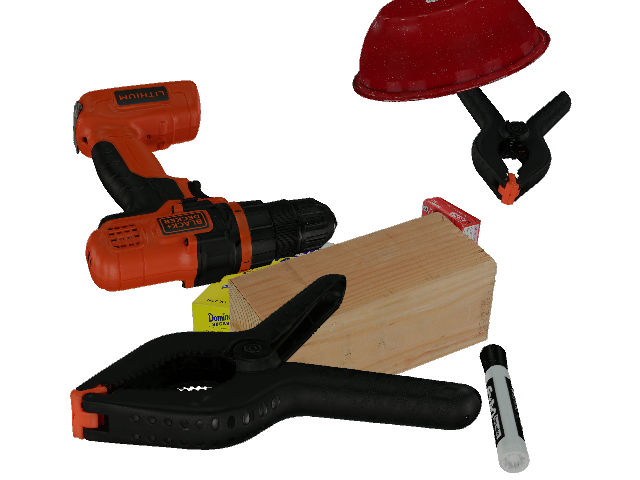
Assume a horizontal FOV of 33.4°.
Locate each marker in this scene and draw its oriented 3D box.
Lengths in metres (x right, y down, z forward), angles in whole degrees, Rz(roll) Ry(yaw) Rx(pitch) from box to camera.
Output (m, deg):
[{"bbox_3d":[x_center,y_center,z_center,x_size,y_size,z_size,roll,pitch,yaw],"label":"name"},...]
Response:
[{"bbox_3d":[0.122,0.108,0.715,0.020,0.020,0.121,0,29,2],"label":"marker"}]

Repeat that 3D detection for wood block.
[{"bbox_3d":[0.035,0.059,0.898,0.205,0.090,0.091,-17,39,-23],"label":"wood block"}]

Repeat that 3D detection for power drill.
[{"bbox_3d":[-0.100,-0.046,0.806,0.184,0.057,0.188,-9,45,-22],"label":"power drill"}]

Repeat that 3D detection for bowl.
[{"bbox_3d":[0.097,-0.167,0.850,0.162,0.055,0.162,-14,24,6],"label":"bowl"}]

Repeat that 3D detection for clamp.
[{"bbox_3d":[0.185,-0.108,1.087,0.120,0.039,0.171,12,45,13],"label":"clamp"},{"bbox_3d":[-0.038,0.070,0.602,0.209,0.036,0.165,-7,25,-19],"label":"clamp"}]

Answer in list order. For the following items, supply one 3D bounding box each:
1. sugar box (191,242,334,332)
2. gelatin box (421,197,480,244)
[{"bbox_3d":[-0.054,0.048,1.098,0.093,0.048,0.176,7,27,17],"label":"sugar box"},{"bbox_3d":[0.149,0.003,1.253,0.030,0.089,0.073,-15,33,-31],"label":"gelatin box"}]
